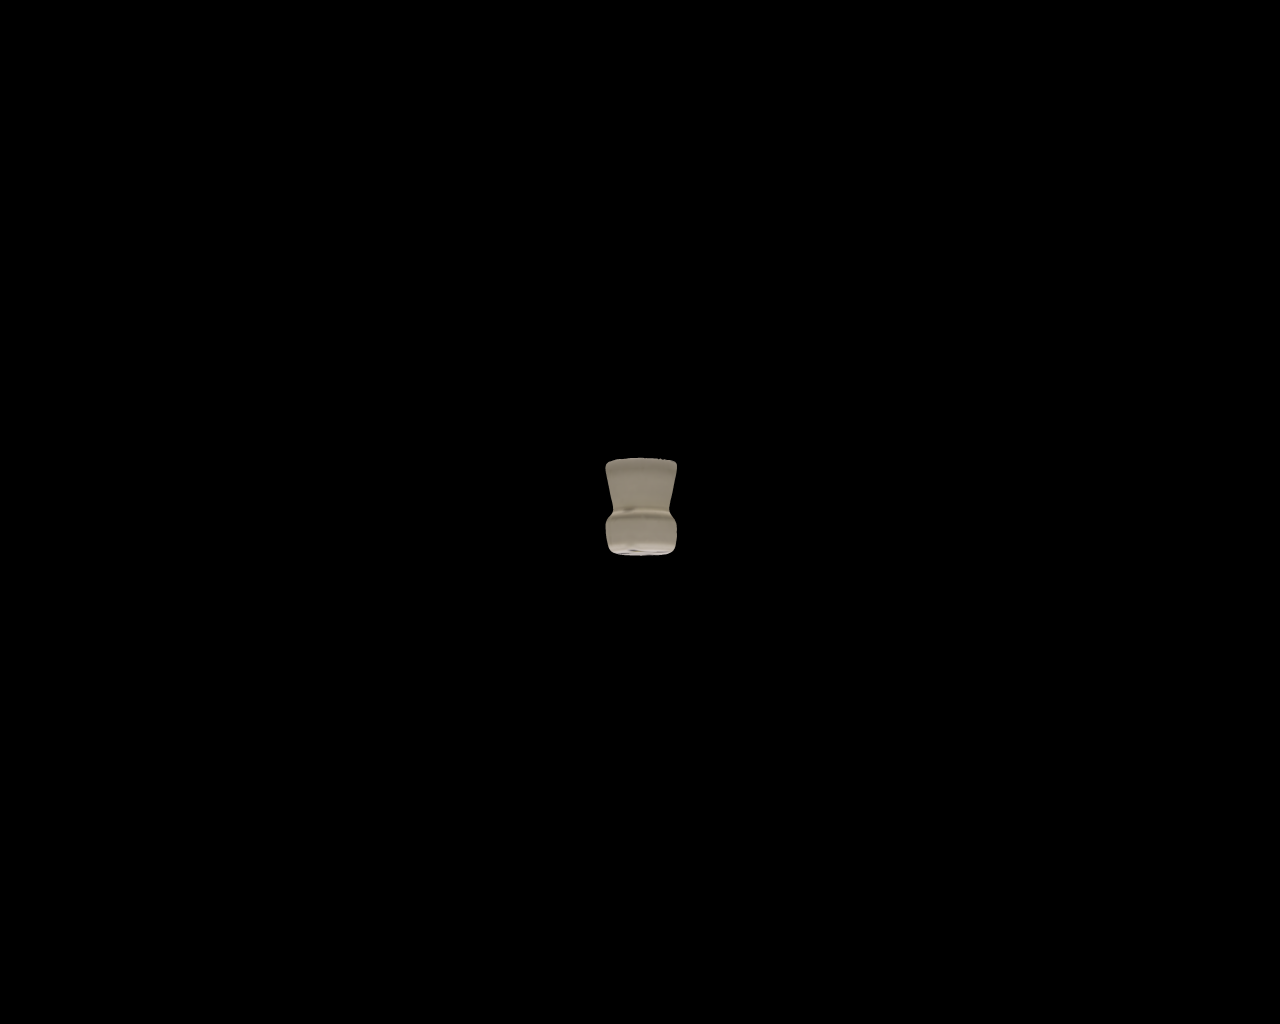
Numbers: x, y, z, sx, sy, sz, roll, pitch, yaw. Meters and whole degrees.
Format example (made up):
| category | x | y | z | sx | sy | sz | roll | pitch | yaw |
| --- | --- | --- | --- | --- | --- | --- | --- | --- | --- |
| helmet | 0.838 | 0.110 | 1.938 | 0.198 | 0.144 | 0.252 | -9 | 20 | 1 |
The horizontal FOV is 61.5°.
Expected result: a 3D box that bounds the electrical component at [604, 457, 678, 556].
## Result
| category | x | y | z | sx | sy | sz | roll | pitch | yaw |
| --- | --- | --- | --- | --- | --- | --- | --- | --- | --- |
| electrical component | 0.001 | -0.003 | 0.650 | 0.045 | 0.055 | 0.045 | 0 | -7 | 0 |
